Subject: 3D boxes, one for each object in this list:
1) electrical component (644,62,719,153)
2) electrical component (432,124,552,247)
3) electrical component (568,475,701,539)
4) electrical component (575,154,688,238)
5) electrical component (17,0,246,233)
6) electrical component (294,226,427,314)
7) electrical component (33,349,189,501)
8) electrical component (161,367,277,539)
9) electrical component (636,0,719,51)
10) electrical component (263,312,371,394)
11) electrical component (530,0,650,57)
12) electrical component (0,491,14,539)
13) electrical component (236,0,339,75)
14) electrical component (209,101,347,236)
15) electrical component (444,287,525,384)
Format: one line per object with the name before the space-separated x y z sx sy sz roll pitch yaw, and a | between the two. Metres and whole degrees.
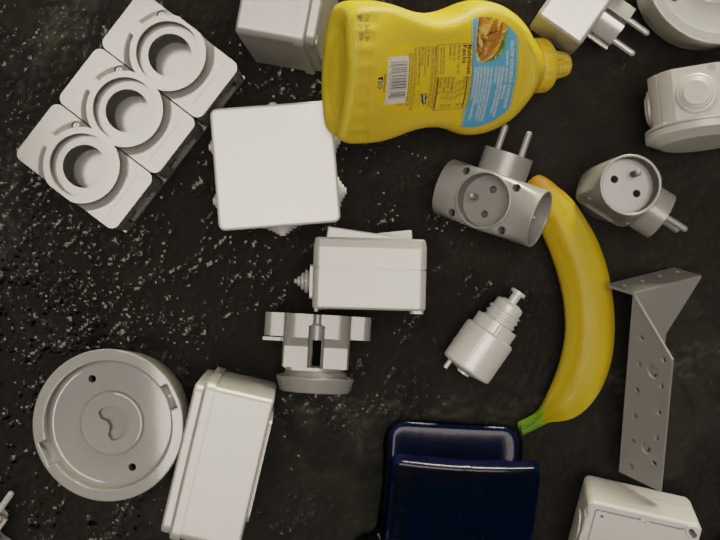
electrical component | 0.248 -0.117 0.786 0.080 0.080 0.051 -4 84 -1
electrical component | 0.102 -0.066 0.786 0.077 0.044 0.079 21 97 23
electrical component | 0.206 0.196 0.792 0.096 0.061 0.061 12 103 5
electrical component | 0.203 -0.050 0.786 0.079 0.077 0.043 32 90 -1
electrical component | -0.167 -0.114 0.790 0.089 0.062 0.150 37 90 -1
electrical component | 0.000 0.000 0.791 0.096 0.062 0.061 2 89 -1
electrical component | -0.177 0.110 0.789 0.108 0.060 0.108 0 90 2
electrical component | -0.097 0.131 0.768 0.056 0.109 0.108 13 90 -3
electrical component | 0.257 -0.215 0.795 0.108 0.060 0.108 0 90 -1
electrical component | -0.032 0.061 0.794 0.078 0.058 0.057 3 87 0
electrical component | 0.179 -0.190 0.800 0.077 0.047 0.065 35 90 1
electrical component | -0.287 0.190 0.796 0.066 0.047 0.076 35 90 -1
electrical component | -0.047 -0.205 0.768 0.056 0.109 0.108 11 90 2
electrical component | -0.061 -0.075 0.797 0.100 0.048 0.099 -4 90 -1
electrical component | 0.097 0.048 0.803 0.040 0.040 0.078 35 90 -1
